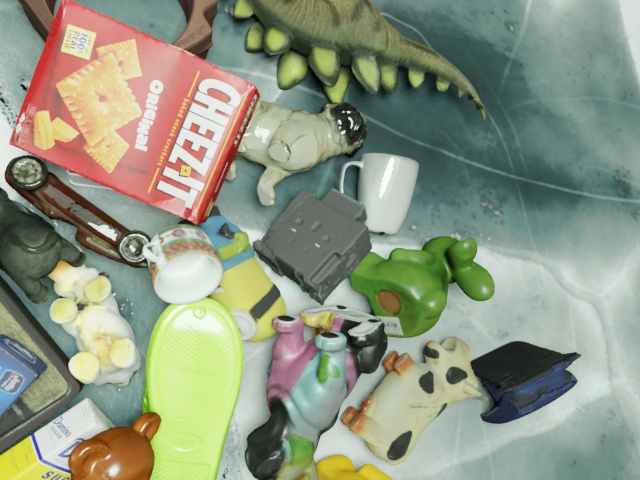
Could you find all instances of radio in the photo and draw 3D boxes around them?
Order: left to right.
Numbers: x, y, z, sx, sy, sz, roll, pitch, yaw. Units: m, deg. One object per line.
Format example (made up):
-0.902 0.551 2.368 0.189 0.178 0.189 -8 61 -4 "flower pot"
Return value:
-0.377 0.112 0.573 0.131 0.073 0.229 -39 94 -19 "radio"

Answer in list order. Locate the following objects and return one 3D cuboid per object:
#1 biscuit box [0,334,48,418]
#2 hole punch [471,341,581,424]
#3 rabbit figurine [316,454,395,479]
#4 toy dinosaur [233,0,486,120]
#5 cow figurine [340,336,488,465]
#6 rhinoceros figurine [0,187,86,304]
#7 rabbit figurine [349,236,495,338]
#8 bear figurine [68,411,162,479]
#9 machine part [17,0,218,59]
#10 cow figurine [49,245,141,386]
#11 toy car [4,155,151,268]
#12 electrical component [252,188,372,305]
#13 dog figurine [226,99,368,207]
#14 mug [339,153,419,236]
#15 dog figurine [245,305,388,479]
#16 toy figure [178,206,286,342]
-0.354 0.183 0.501 0.059 0.063 0.202 42 75 -10 "biscuit box"
0.285 0.207 0.753 0.142 0.116 0.092 -15 95 -19 "hole punch"
0.093 0.331 0.664 0.173 0.162 0.122 15 64 -33 "rabbit figurine"
0.030 -0.295 0.756 0.472 0.105 0.198 14 85 -6 "toy dinosaur"
0.135 0.208 0.716 0.127 0.085 0.195 45 73 -7 "cow figurine"
-0.333 -0.012 0.561 0.191 0.112 0.073 31 72 28 "rhinoceros figurine"
0.146 0.039 0.718 0.170 0.159 0.121 -36 102 -39 "rabbit figurine"
-0.209 0.286 0.547 0.132 0.120 0.195 38 107 20 "bear figurine"
-0.248 -0.290 0.672 0.201 0.087 0.201 -38 94 -21 "machine part"
-0.258 0.085 0.615 0.068 0.098 0.167 -25 71 -14 "cow figurine"
-0.270 -0.023 0.621 0.202 0.089 0.053 38 73 -10 "toy car"
-0.001 -0.002 0.693 0.115 0.058 0.134 32 70 26 "electrical component"
-0.045 -0.154 0.723 0.172 0.121 0.190 46 48 6 "dog figurine"
0.079 -0.062 0.744 0.109 0.081 0.107 8 88 -20 "mug"
-0.007 0.199 0.659 0.191 0.109 0.219 -2 104 -53 "dog figurine"
-0.107 0.043 0.668 0.089 0.082 0.180 -24 87 -18 "toy figure"
